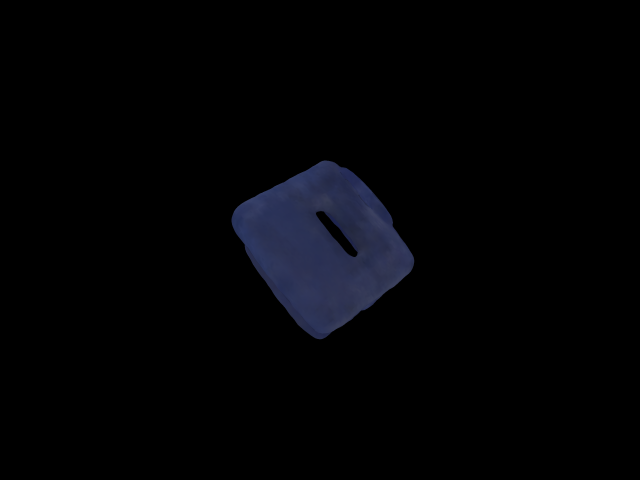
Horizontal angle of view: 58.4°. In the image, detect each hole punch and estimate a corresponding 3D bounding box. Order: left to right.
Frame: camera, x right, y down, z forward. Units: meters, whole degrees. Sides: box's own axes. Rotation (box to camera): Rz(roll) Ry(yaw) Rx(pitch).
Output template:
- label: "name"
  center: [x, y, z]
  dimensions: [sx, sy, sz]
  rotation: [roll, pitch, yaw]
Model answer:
- label: "hole punch"
  center: [0.004, 0.001, 0.400]
  dimensions: [0.101, 0.091, 0.108]
  rotation: [-38, 81, -7]
